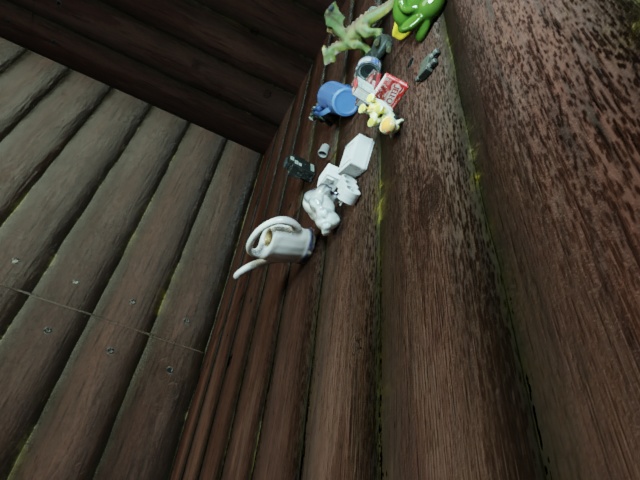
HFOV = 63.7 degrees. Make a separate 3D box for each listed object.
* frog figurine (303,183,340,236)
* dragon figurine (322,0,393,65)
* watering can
[{"bbox_3d":[0.005,-0.079,1.580,0.135,0.122,0.163,70,-157,-61],"label":"frog figurine"},{"bbox_3d":[0.131,-0.874,2.095,0.401,0.242,0.125,-56,13,42],"label":"dragon figurine"},{"bbox_3d":[-0.149,0.037,1.734,0.340,0.224,0.106,-54,38,42],"label":"watering can"}]
